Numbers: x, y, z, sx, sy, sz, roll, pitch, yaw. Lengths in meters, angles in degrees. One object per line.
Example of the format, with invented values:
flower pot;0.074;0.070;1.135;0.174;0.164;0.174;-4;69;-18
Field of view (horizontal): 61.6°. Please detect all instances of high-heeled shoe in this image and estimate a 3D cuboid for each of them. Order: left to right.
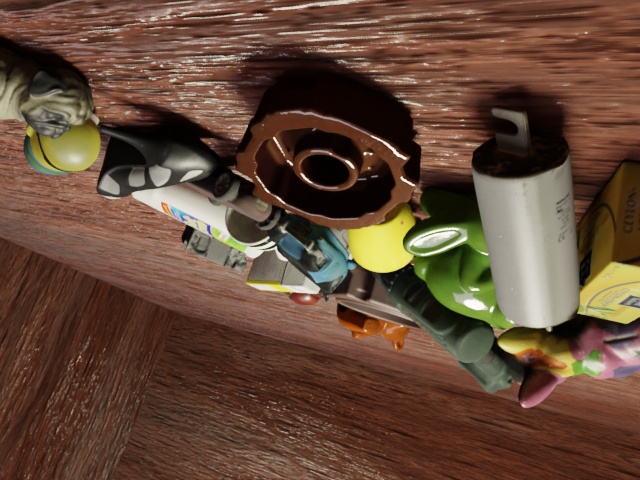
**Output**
high-heeled shoe;-0.218;-0.093;0.721;0.145;0.086;0.249;16;165;-15

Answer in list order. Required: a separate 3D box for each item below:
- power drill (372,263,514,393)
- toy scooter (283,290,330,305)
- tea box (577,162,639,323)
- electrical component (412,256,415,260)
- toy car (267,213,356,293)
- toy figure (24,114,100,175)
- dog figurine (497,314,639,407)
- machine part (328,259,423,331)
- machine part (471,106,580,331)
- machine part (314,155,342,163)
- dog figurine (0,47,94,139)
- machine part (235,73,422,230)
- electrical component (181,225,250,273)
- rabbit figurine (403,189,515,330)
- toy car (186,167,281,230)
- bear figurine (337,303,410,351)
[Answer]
power drill;0.183;0.114;0.762;0.207;0.086;0.232;48;177;-28
toy scooter;-0.028;0.090;1.138;0.135;0.075;0.183;5;155;33
tea box;0.287;0.010;0.503;0.068;0.098;0.169;13;161;14
electrical component;0.175;0.031;0.819;0.094;0.021;0.063;2;159;40
toy car;-0.002;-0.002;0.746;0.109;0.103;0.161;38;169;21
toy figure;-0.345;-0.126;0.718;0.082;0.089;0.180;-27;-170;-39
dog figurine;0.319;0.117;0.616;0.219;0.108;0.191;-17;172;-16
machine part;0.125;0.093;0.931;0.201;0.087;0.201;20;168;-10
machine part;0.185;-0.006;0.472;0.079;0.079;0.242;6;132;34
machine part;-0.013;-0.074;0.645;0.084;0.039;0.139;16;164;-25
dog figurine;-0.359;-0.184;0.568;0.191;0.121;0.172;-1;163;12
machine part;0.008;-0.079;0.517;0.179;0.056;0.179;10;151;6
electrical component;-0.191;0.000;0.985;0.115;0.058;0.134;25;-174;-23
rabbit figurine;0.180;-0.003;0.600;0.159;0.121;0.170;22;146;7
toy car;-0.128;-0.070;0.713;0.089;0.053;0.202;31;176;-40
bear figurine;0.135;0.161;1.121;0.195;0.120;0.132;24;159;-28
